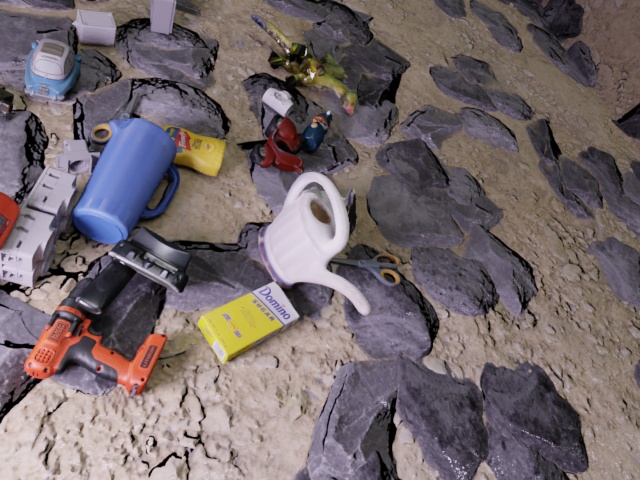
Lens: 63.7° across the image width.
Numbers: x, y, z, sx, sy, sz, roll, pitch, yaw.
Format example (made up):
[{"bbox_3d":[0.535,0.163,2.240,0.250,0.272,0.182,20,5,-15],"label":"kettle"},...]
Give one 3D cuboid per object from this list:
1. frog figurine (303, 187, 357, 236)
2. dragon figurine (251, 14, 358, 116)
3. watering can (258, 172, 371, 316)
[{"bbox_3d":[0.004,-0.061,1.214,0.159,0.120,0.140,0,57,17],"label":"frog figurine"},{"bbox_3d":[-0.024,-0.540,1.571,0.244,0.120,0.415,-12,62,-54],"label":"dragon figurine"},{"bbox_3d":[-0.019,0.027,1.038,0.103,0.221,0.355,15,47,-42],"label":"watering can"}]
